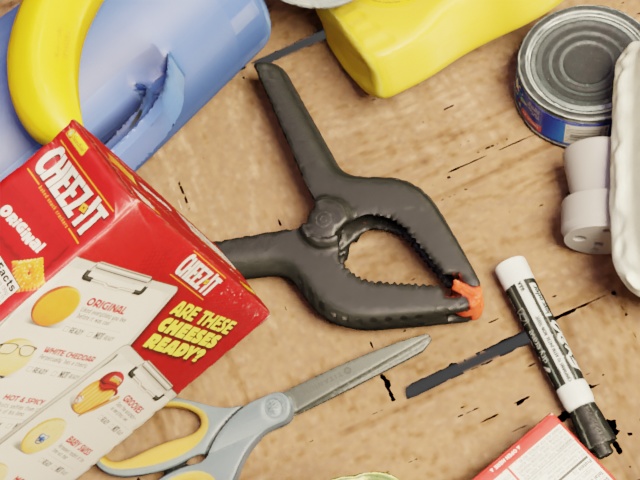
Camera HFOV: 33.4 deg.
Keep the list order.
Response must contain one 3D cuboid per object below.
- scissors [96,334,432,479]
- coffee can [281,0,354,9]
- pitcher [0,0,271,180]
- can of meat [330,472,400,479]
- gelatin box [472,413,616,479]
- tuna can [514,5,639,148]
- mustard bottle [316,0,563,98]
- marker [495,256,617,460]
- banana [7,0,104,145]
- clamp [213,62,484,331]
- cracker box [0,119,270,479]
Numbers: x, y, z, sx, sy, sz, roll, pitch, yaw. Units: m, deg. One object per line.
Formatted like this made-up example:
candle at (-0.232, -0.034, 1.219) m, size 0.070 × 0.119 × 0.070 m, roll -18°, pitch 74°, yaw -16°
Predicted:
scissors at (-0.029, 0.115, 0.595) m, size 0.202 × 0.016 × 0.096 m, roll -11°, pitch 66°, yaw 5°
coffee can at (0.013, -0.214, 0.654) m, size 0.103 × 0.103 × 0.140 m, roll 9°, pitch 34°, yaw 13°
pitcher at (-0.142, -0.086, 0.640) m, size 0.242 × 0.145 × 0.149 m, roll -43°, pitch 83°, yaw -14°
can of meat at (0.004, 0.154, 0.535) m, size 0.102 × 0.084 × 0.057 m, roll -12°, pitch 65°, yaw 3°
gelatin box at (0.122, 0.147, 0.549) m, size 0.073 × 0.030 × 0.089 m, roll -38°, pitch 66°, yaw -10°
tuna can at (0.162, -0.100, 0.649) m, size 0.086 × 0.033 × 0.086 m, roll -4°, pitch 65°, yaw 7°
mustard bottle at (0.099, -0.162, 0.669) m, size 0.191 × 0.058 × 0.096 m, roll -28°, pitch 38°, yaw -5°
marker at (0.130, 0.064, 0.590) m, size 0.020 × 0.020 × 0.121 m, roll -22°, pitch 65°, yaw -1°
banana at (-0.125, -0.125, 0.578) m, size 0.069 × 0.037 × 0.197 m, roll 16°, pitch 66°, yaw -12°
clamp at (-0.004, 0.001, 0.630) m, size 0.210 × 0.036 × 0.164 m, roll 33°, pitch 79°, yaw 22°
cracker box at (-0.150, 0.060, 0.540) m, size 0.213 × 0.164 × 0.072 m, roll -41°, pitch 62°, yaw 0°
